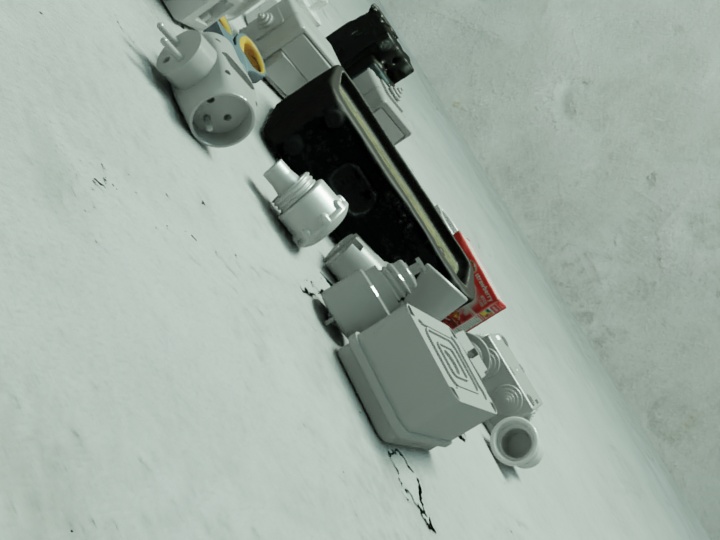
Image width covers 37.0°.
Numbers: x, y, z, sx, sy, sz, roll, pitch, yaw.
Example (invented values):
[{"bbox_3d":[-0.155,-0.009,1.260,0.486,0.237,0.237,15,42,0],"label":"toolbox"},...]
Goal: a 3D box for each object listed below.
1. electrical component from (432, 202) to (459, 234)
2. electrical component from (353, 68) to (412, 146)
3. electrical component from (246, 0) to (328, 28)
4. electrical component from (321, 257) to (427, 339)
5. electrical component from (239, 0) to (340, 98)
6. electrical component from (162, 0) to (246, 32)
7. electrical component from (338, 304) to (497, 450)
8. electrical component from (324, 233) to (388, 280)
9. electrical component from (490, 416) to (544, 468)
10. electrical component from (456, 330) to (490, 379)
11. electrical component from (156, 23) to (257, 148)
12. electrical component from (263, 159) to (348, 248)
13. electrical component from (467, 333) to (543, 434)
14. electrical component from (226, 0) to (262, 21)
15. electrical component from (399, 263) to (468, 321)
[{"bbox_3d":[0.074,-0.027,1.124,0.053,0.059,0.095,51,14,-28],"label":"electrical component"},{"bbox_3d":[0.005,-0.148,1.070,0.062,0.096,0.061,43,19,-48],"label":"electrical component"},{"bbox_3d":[-0.066,-0.265,1.138,0.052,0.074,0.138,57,12,-2],"label":"electrical component"},{"bbox_3d":[0.010,0.016,0.738,0.040,0.078,0.040,58,-1,2],"label":"electrical component"},{"bbox_3d":[-0.067,-0.206,1.017,0.096,0.062,0.061,44,18,-48],"label":"electrical component"},{"bbox_3d":[-0.098,-0.267,0.836,0.089,0.150,0.062,58,11,3],"label":"electrical component"},{"bbox_3d":[0.041,0.077,0.739,0.078,0.057,0.113,62,13,21],"label":"electrical component"},{"bbox_3d":[0.000,0.000,0.819,0.046,0.040,0.040,47,15,-16],"label":"electrical component"},{"bbox_3d":[0.147,0.161,0.987,0.044,0.044,0.065,63,8,24],"label":"electrical component"},{"bbox_3d":[0.087,0.080,0.944,0.066,0.048,0.055,59,20,7],"label":"electrical component"},{"bbox_3d":[-0.108,-0.131,0.712,0.079,0.043,0.077,46,16,-43],"label":"electrical component"},{"bbox_3d":[-0.042,-0.050,0.767,0.062,0.048,0.048,49,13,-10],"label":"electrical component"},{"bbox_3d":[0.133,0.108,1.044,0.099,0.048,0.100,59,12,10],"label":"electrical component"},{"bbox_3d":[-0.131,-0.272,0.949,0.059,0.054,0.095,63,13,25],"label":"electrical component"},{"bbox_3d":[0.048,0.033,0.858,0.044,0.065,0.044,42,2,-2],"label":"electrical component"}]
